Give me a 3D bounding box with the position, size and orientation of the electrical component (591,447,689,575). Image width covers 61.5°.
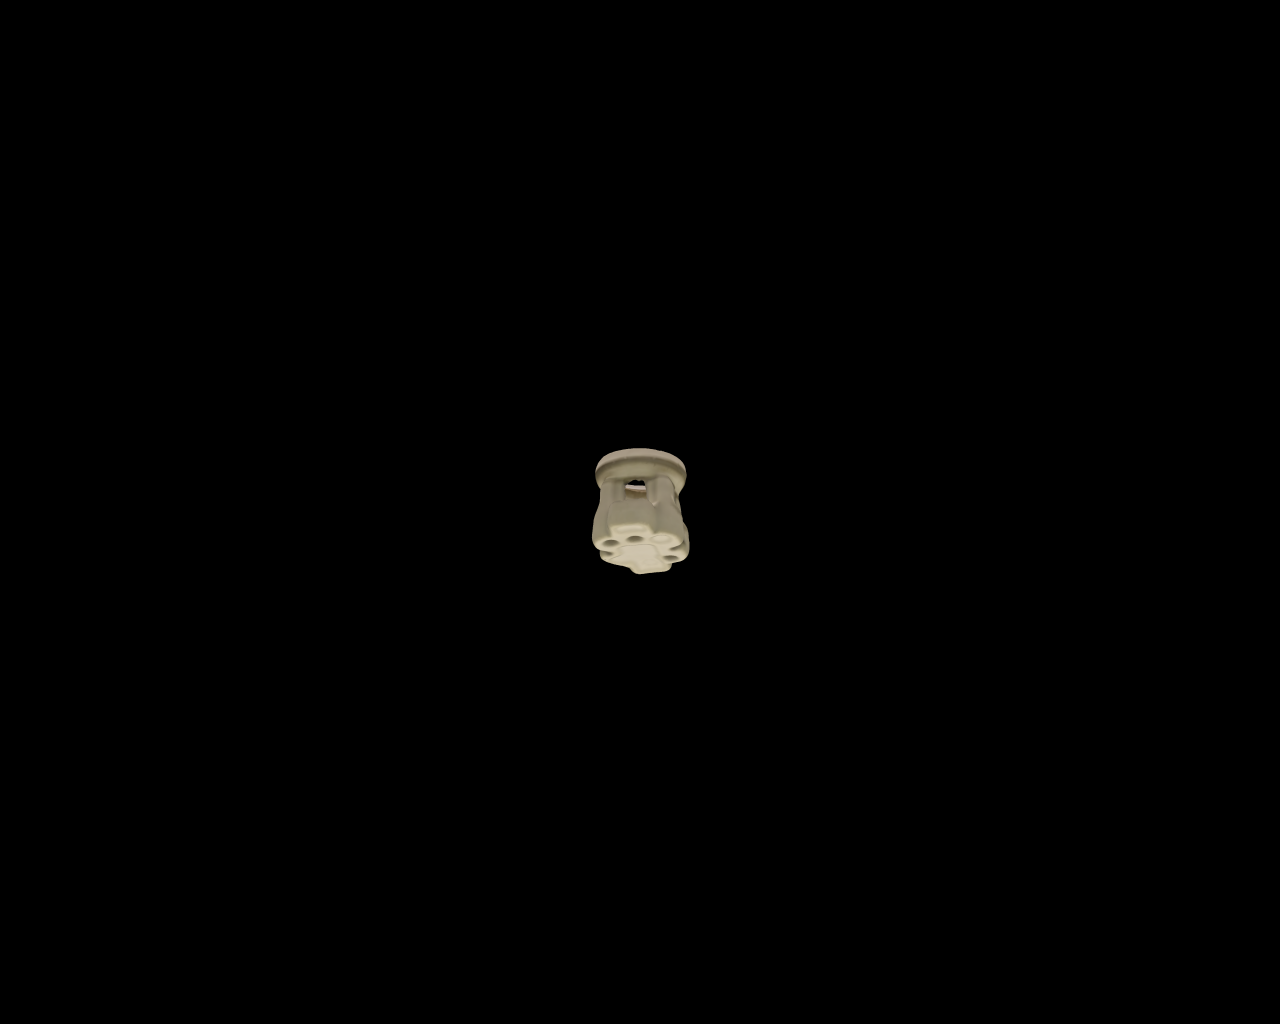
[{"bbox_3d":[0.001,-0.003,0.650,0.058,0.057,0.078,-5,-24,10],"label":"electrical component"}]
